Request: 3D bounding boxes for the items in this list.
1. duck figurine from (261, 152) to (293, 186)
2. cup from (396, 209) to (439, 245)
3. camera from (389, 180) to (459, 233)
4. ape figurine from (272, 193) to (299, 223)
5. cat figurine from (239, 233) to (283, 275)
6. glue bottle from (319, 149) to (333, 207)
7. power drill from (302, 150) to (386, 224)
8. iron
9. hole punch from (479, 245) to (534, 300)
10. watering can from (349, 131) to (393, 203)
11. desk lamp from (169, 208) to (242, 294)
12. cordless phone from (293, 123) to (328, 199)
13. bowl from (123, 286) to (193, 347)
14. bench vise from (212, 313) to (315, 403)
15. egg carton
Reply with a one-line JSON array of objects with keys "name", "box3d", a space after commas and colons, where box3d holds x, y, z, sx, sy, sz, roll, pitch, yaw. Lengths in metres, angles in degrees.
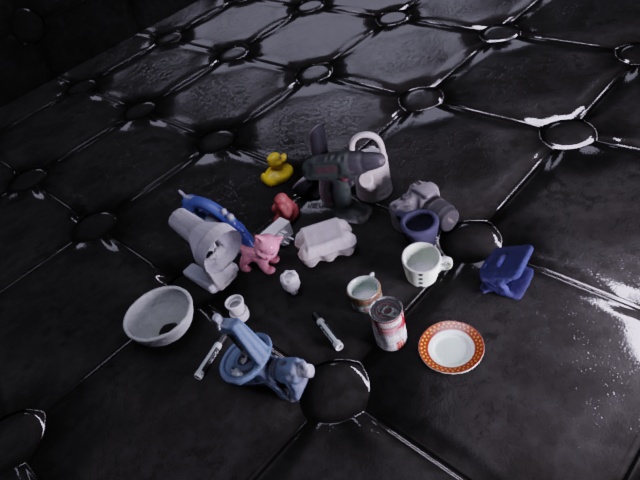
[{"name": "duck figurine", "box3d": [-0.135, -0.218, 1.707, 0.105, 0.086, 0.077, -33, 44, -19]}, {"name": "cup", "box3d": [0.230, -0.017, 1.368, 0.092, 0.095, 0.117, -39, 46, -24]}, {"name": "camera", "box3d": [0.263, -0.076, 1.418, 0.143, 0.101, 0.136, -32, 44, -18]}, {"name": "ape figurine", "box3d": [-0.098, -0.089, 1.551, 0.076, 0.092, 0.077, -22, 42, -7]}, {"name": "cat figurine", "box3d": [-0.150, 0.023, 1.426, 0.127, 0.118, 0.067, 2, 45, 20]}, {"name": "glue bottle", "box3d": [0.026, -0.172, 1.541, 0.078, 0.173, 0.037, -29, 43, -14]}, {"name": "power drill", "box3d": [0.072, -0.142, 1.468, 0.228, 0.209, 0.076, 7, 46, 24]}, {"name": "iron", "box3d": [-0.278, -0.054, 1.531, 0.257, 0.142, 0.119, 18, 52, 32]}, {"name": "hole punch", "box3d": [0.400, 0.061, 1.234, 0.100, 0.091, 0.109, 16, 50, 31]}, {"name": "watering can", "box3d": [0.134, -0.198, 1.521, 0.101, 0.194, 0.172, -18, 41, -2]}, {"name": "desk lamp", "box3d": [-0.276, 0.027, 1.387, 0.202, 0.214, 0.118, 23, 55, 36]}, {"name": "cordless phone", "box3d": [-0.022, -0.223, 1.603, 0.093, 0.185, 0.148, 21, 53, 35]}, {"name": "bowl", "box3d": [-0.366, 0.191, 1.342, 0.167, 0.075, 0.167, -9, 42, 8]}, {"name": "bench vise", "box3d": [-0.116, 0.217, 1.126, 0.207, 0.220, 0.121, -8, 42, 9]}, {"name": "egg carton", "box3d": [0.013, 0.005, 1.431, 0.150, 0.069, 0.107, -18, 41, -3]}]
